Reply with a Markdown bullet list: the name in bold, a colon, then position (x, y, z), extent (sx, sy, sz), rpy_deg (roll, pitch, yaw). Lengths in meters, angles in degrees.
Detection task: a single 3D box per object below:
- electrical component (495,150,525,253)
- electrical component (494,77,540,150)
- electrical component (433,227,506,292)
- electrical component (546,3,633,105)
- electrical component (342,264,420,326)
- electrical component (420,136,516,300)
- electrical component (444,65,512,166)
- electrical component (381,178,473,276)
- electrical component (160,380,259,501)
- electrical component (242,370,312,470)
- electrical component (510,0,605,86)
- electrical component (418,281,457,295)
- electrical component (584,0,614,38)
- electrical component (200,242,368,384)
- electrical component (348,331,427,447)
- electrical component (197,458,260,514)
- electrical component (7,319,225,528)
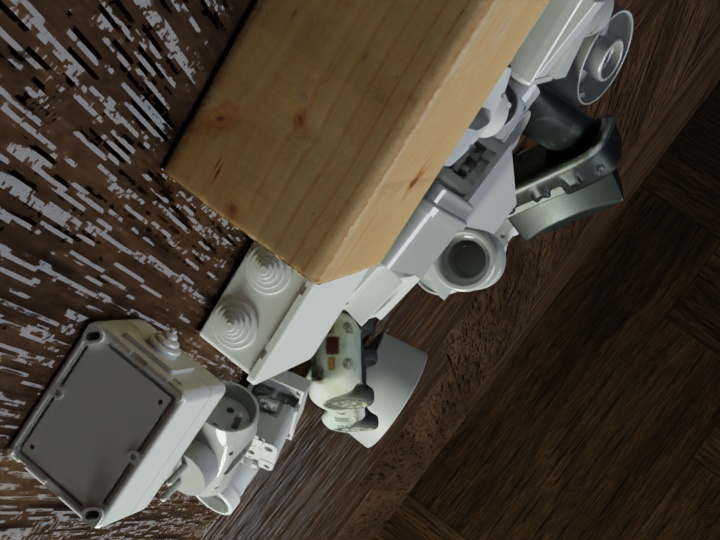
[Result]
- **electrical component**: position (0.154, -0.070, 1.113), extent (0.138, 0.052, 0.073), rpy_deg (-50, 166, -11)
- **electrical component**: position (0.114, -0.132, 0.837), extent (0.079, 0.044, 0.077), rpy_deg (-53, 167, -2)
- **electrical component**: position (0.078, -0.008, 0.761), extent (0.045, 0.045, 0.055), rpy_deg (-56, 167, 10)
- **electrical component**: position (0.199, -0.199, 0.969), extent (0.099, 0.064, 0.099), rpy_deg (-40, 148, -32)
- **electrical component**: position (0.000, 0.000, 0.740), extent (0.042, 0.064, 0.081), rpy_deg (-48, 169, 14)
- **electrical component**: position (0.067, -0.048, 0.853), extent (0.105, 0.060, 0.186), rpy_deg (-53, 167, -2)
- **electrical component**: position (0.074, -0.111, 0.727), extent (0.079, 0.043, 0.077), rpy_deg (7, 121, -48)
- **electrical component**: position (0.020, -0.043, 0.672), extent (0.057, 0.078, 0.113), rpy_deg (-52, 167, 7)
- **electrical component**: position (-0.109, 0.125, 0.726), extent (0.079, 0.043, 0.077), rpy_deg (-46, 166, -48)
- **electrical component**: position (-0.069, 0.109, 0.797), extent (0.081, 0.042, 0.063), rpy_deg (106, 7, -54)
- **electrical component**: position (0.130, -0.179, 0.738), extent (0.096, 0.061, 0.062), rpy_deg (-60, 166, 25)
- **electrical component**: position (0.083, -0.011, 1.013), extent (0.057, 0.058, 0.078), rpy_deg (-39, 161, -54)
- **electrical component**: position (0.152, -0.195, 0.793), extent (0.047, 0.055, 0.055), rpy_deg (-33, 156, -48)
- **electrical component**: position (-0.044, 0.014, 0.662), extent (0.099, 0.048, 0.100), rpy_deg (-57, 166, 17)
- **electrical component**: position (0.011, 0.110, 1.044), extent (0.108, 0.060, 0.108), rpy_deg (-57, -176, 6)
- **electrical component**: position (-0.105, 0.164, 0.855), extent (0.046, 0.040, 0.040), rpy_deg (-51, 168, -34)
- **electrical component**: position (-0.114, 0.068, 0.533), extent (0.096, 0.062, 0.061), rpy_deg (-55, 167, 8)
